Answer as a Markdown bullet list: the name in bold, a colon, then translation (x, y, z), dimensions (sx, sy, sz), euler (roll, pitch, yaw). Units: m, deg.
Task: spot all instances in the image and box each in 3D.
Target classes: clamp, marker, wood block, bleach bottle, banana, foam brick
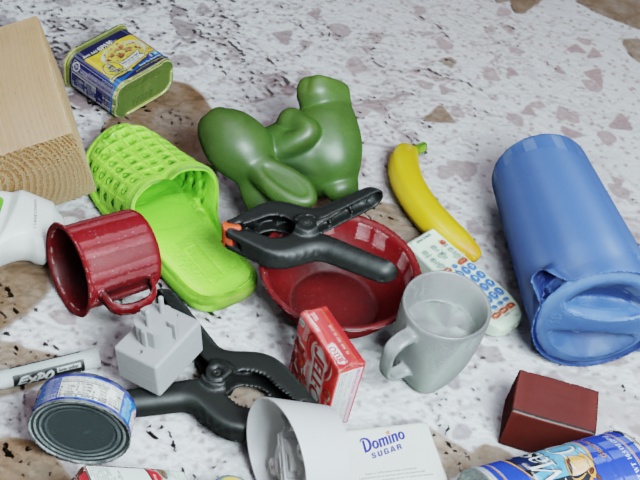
- **clamp**: translation (-0.007, 0.001, 1.029), dimensions (0.171, 0.039, 0.120), euler (-9, 42, -11)
- **marker**: translation (-0.258, 0.119, 0.958), dimensions (0.121, 0.020, 0.020), euler (-12, 49, -21)
- **wood block**: translation (-0.313, -0.134, 1.139), dimensions (0.090, 0.090, 0.206), euler (-20, 50, -7)
- **clamp**: translation (-0.096, 0.122, 0.972), dimensions (0.210, 0.036, 0.164), euler (13, 45, 8)
- **bleach bottle**: translation (-0.357, -0.003, 1.031), dimensions (0.250, 0.068, 0.102), euler (1, 62, -16)
- **banana**: translation (0.118, -0.050, 1.185), dimensions (0.069, 0.037, 0.198), euler (-5, 47, -15)
- **foam brick**: translation (0.209, 0.163, 0.978), dimensions (0.078, 0.053, 0.051), euler (16, 45, 3)

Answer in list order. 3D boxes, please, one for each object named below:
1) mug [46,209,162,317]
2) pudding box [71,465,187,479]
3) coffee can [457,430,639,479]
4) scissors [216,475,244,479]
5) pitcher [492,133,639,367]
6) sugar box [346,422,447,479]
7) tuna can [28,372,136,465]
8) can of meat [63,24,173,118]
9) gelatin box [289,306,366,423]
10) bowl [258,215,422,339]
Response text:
- **mug**: translation (-0.198, 0.025, 1.014), dimensions (0.081, 0.093, 0.117), euler (-18, 50, -33)
- **pudding box**: translation (-0.135, 0.221, 0.826), dimensions (0.113, 0.039, 0.090), euler (17, 30, -50)
- **coffee can**: translation (0.196, 0.222, 0.879), dimensions (0.140, 0.103, 0.103), euler (-10, 48, -20)
- **scissors**: translation (-0.105, 0.202, 0.836), dimensions (0.201, 0.016, 0.096), euler (31, 18, -27)
- **pitcher**: translation (0.263, 0.006, 1.105), dimensions (0.145, 0.149, 0.243), euler (-10, 43, 1)
- **sugar box**: translation (0.068, 0.237, 0.883), dimensions (0.093, 0.048, 0.176), euler (-3, 43, -14)
- **tuna can**: translation (-0.198, 0.149, 0.892), dimensions (0.086, 0.086, 0.033), euler (8, 43, -3)
- **can of meat**: translation (-0.235, -0.198, 1.254), dimensions (0.084, 0.057, 0.101), euler (35, 50, 20)
- **gelatin box**: translation (0.004, 0.115, 0.960), dimensions (0.030, 0.089, 0.073), euler (-15, 50, -25)
- **bowl**: translation (0.017, 0.045, 1.057), dimensions (0.162, 0.055, 0.162), euler (5, 45, -5)
